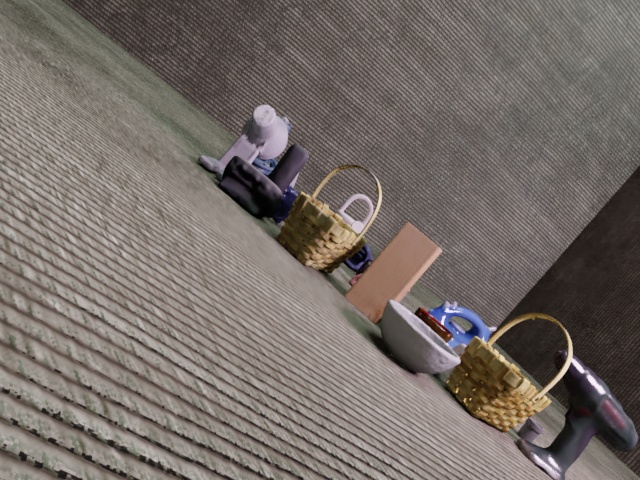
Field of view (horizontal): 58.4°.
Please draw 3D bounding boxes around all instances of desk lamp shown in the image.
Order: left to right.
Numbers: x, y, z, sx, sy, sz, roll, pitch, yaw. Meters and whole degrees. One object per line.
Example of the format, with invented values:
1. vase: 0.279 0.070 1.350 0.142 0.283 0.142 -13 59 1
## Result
1. desk lamp: -0.175 -0.237 1.431 0.118 0.213 0.203 40 6 2

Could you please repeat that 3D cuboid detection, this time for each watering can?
1. watering can: 0.079 -0.041 1.626 0.101 0.194 0.172 35 8 -40

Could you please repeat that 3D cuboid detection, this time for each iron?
1. iron: 0.371 0.241 1.574 0.259 0.141 0.118 37 6 -26

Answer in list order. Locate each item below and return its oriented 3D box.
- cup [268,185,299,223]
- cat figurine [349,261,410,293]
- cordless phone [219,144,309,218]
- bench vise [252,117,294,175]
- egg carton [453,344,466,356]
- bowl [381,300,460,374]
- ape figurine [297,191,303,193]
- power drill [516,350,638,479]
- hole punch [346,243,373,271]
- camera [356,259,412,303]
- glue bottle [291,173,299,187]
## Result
1. cup: -0.095 -0.090 1.399 0.091 0.095 0.118 40 6 9
2. cat figurine: 0.152 0.100 1.393 0.067 0.117 0.127 33 9 -48
3. cordless phone: -0.124 -0.157 1.290 0.147 0.185 0.094 39 6 -2
4. bench vise: -0.157 -0.248 1.594 0.122 0.219 0.207 38 6 -11
5. egg carton: 0.360 0.309 1.348 0.107 0.069 0.150 38 6 -16
6. bowl: 0.166 0.188 1.035 0.167 0.074 0.167 39 6 -4
7. ape figurine: -0.079 -0.096 1.560 0.077 0.092 0.076 42 6 25
8. power drill: 0.488 0.355 1.113 0.230 0.208 0.075 39 6 -3
9. hole punch: 0.111 0.039 1.732 0.108 0.091 0.101 44 7 36
10. camera: 0.172 0.105 1.561 0.137 0.100 0.143 39 6 -3
11. glue bottle: -0.094 -0.167 1.608 0.037 0.173 0.078 43 7 36
